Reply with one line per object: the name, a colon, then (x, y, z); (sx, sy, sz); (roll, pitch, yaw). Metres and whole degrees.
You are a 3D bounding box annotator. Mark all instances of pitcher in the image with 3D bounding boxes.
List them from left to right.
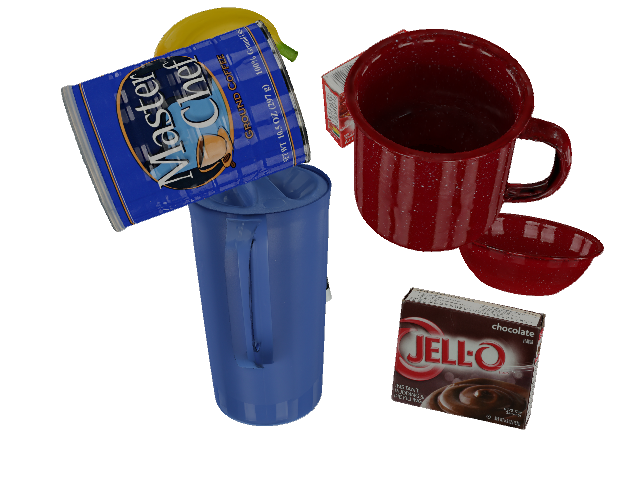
pitcher: (-0.056, 0.056, 1.013); (0.149, 0.243, 0.145); (-20, 31, -34)

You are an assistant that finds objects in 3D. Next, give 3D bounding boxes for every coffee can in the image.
coffee can: (-0.090, -0.077, 0.721); (0.140, 0.103, 0.103); (-20, 2, -6)

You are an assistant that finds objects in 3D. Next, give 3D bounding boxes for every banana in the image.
banana: (-0.100, -0.194, 1.033); (0.070, 0.037, 0.197); (44, 38, 20)

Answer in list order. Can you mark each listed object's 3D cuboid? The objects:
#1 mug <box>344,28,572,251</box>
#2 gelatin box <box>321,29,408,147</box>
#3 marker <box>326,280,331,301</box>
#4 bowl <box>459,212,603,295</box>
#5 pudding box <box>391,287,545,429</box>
mug: (0.070, -0.047, 0.552); (0.117, 0.093, 0.081); (8, -38, 7)
gelatin box: (0.046, -0.129, 0.908); (0.089, 0.030, 0.073); (-32, -27, -15)
marker: (-0.007, 0.014, 1.192); (0.020, 0.121, 0.020); (-9, 27, 5)
bowl: (0.214, 0.018, 1.131); (0.162, 0.055, 0.162); (6, 17, -2)
pudding box: (0.117, 0.093, 0.854); (0.113, 0.090, 0.039); (10, 21, 14)
